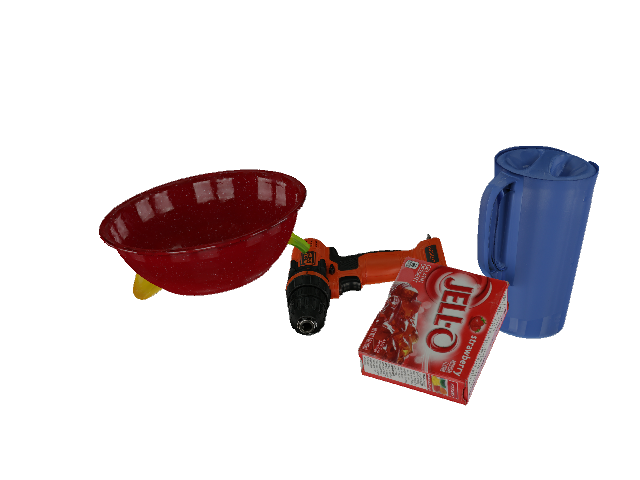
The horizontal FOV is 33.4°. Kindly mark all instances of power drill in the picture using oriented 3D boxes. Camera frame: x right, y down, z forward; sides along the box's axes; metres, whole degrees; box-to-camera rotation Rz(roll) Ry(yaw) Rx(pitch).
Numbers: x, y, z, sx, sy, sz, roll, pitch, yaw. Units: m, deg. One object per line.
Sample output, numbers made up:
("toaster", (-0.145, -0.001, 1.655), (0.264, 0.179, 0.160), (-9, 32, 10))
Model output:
("power drill", (0.053, 0.049, 1.239), (0.187, 0.057, 0.184), (-2, 28, 1))

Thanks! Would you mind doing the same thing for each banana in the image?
("banana", (-0.113, 0.010, 1.056), (0.198, 0.069, 0.037), (-15, 22, 20))

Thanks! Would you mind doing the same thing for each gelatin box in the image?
("gelatin box", (0.075, 0.056, 0.695), (0.073, 0.089, 0.030), (14, -39, 22))

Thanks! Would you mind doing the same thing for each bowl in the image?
("bowl", (-0.086, -0.002, 0.829), (0.162, 0.055, 0.162), (-9, 23, 4))

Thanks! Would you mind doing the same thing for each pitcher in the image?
("pitcher", (0.277, 0.006, 1.414), (0.149, 0.243, 0.145), (5, 24, 5))
